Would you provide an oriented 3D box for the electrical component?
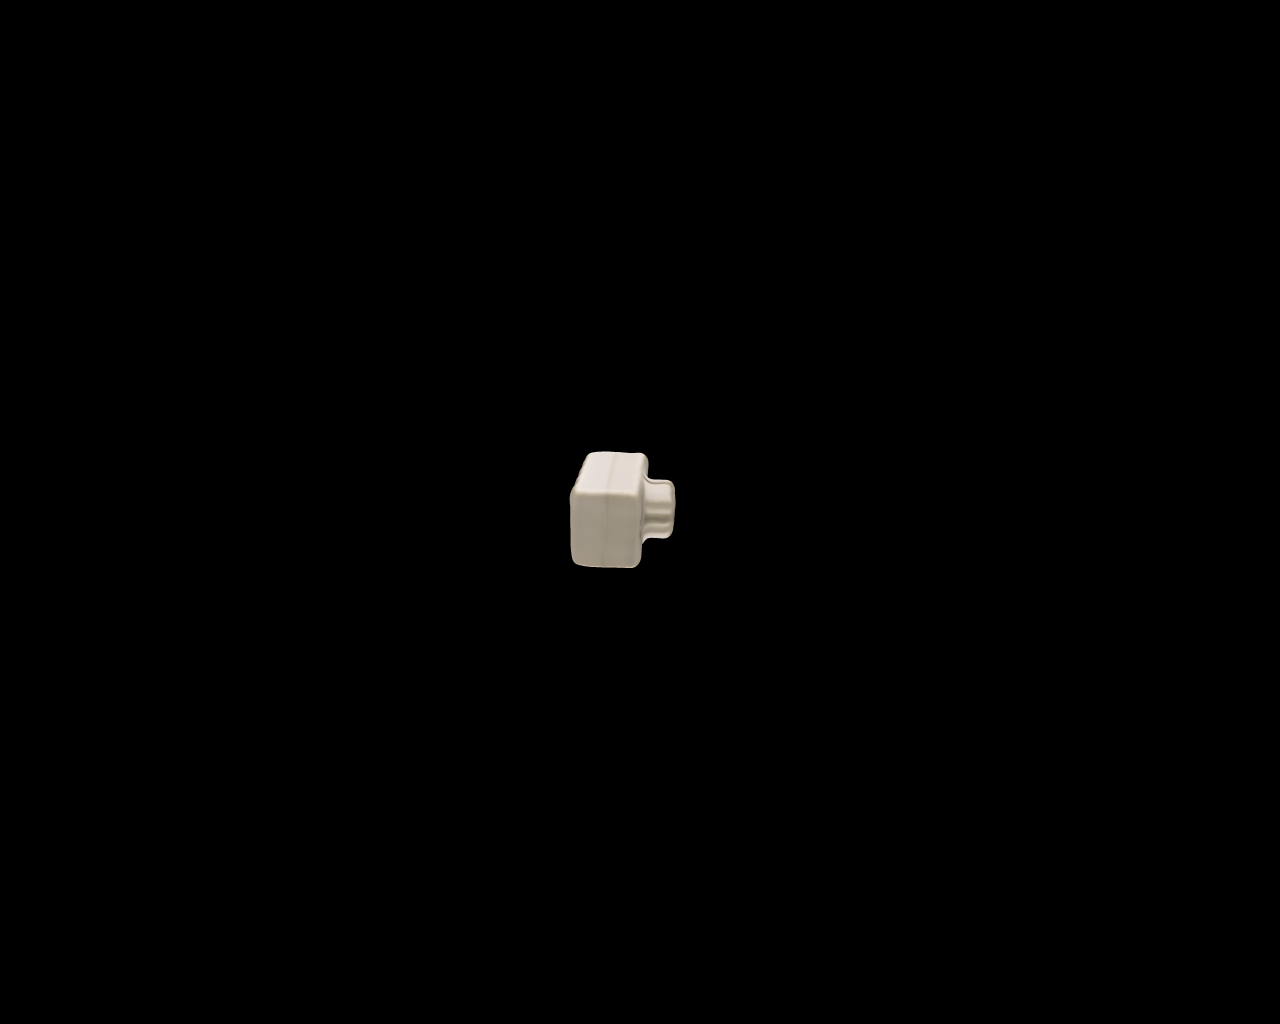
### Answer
[{"bbox_3d":[0.001,-0.003,0.650,0.076,0.047,0.083,1,20,3],"label":"electrical component"}]
